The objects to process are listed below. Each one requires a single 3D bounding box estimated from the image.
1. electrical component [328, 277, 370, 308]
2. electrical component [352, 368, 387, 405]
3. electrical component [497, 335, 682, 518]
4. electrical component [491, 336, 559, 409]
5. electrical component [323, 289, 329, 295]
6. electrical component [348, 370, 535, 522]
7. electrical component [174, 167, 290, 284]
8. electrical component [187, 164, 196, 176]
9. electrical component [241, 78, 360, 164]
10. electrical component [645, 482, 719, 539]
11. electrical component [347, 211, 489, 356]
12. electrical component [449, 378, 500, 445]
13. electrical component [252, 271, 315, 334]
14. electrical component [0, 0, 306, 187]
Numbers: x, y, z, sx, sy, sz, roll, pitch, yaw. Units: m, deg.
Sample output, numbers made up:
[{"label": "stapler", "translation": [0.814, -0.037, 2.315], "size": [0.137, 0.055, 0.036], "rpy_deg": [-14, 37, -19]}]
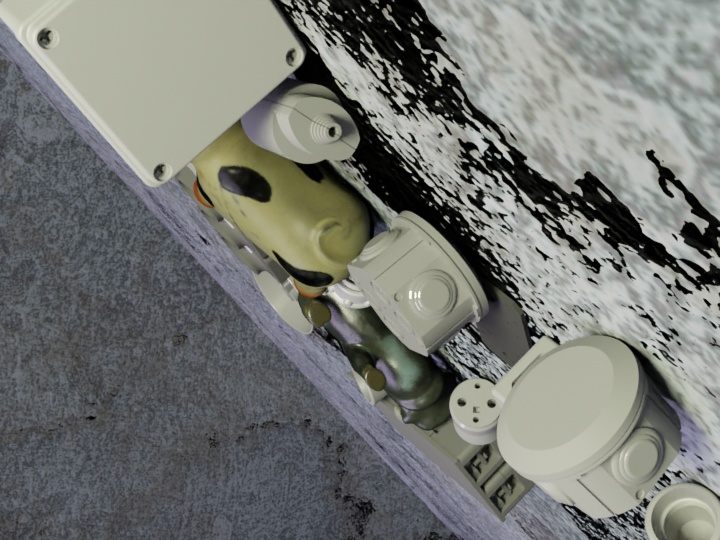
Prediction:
[{"label": "electrical component", "translation": [0.000, 0.000, 0.813], "size": [0.048, 0.048, 0.062], "rpy_deg": [45, 164, 7]}, {"label": "electrical component", "translation": [0.030, 0.094, 1.019], "size": [0.044, 0.065, 0.044], "rpy_deg": [59, 168, 21]}, {"label": "electrical component", "translation": [0.112, 0.076, 0.526], "size": [0.051, 0.080, 0.080], "rpy_deg": [44, 173, -27]}, {"label": "electrical component", "translation": [0.123, 0.088, 0.628], "size": [0.066, 0.047, 0.076], "rpy_deg": [39, 169, 36]}, {"label": "electrical component", "translation": [-0.031, -0.015, 0.869], "size": [0.055, 0.047, 0.055], "rpy_deg": [44, 171, 9]}, {"label": "electrical component", "translation": [0.082, 0.150, 1.050], "size": [0.186, 0.060, 0.105], "rpy_deg": [34, 166, 51]}, {"label": "electrical component", "translation": [-0.106, -0.059, 0.973], "size": [0.089, 0.062, 0.150], "rpy_deg": [40, 170, 30]}, {"label": "electrical component", "translation": [-0.112, -0.098, 0.849], "size": [0.095, 0.054, 0.059], "rpy_deg": [42, 170, 24]}, {"label": "electrical component", "translation": [-0.031, -0.081, 0.589], "size": [0.043, 0.043, 0.081], "rpy_deg": [51, 170, -29]}, {"label": "electrical component", "translation": [0.195, 0.155, 0.622], "size": [0.044, 0.044, 0.065], "rpy_deg": [38, 173, 42]}, {"label": "electrical component", "translation": [0.035, 0.009, 0.644], "size": [0.080, 0.051, 0.080], "rpy_deg": [49, 169, 12]}, {"label": "electrical component", "translation": [0.097, 0.115, 0.880], "size": [0.045, 0.045, 0.055], "rpy_deg": [42, 170, 21]}, {"label": "electrical component", "translation": [-0.067, 0.012, 1.107], "size": [0.099, 0.064, 0.099], "rpy_deg": [44, 171, 9]}, {"label": "electrical component", "translation": [-0.100, -0.117, 0.534], "size": [0.056, 0.109, 0.108], "rpy_deg": [40, 170, 49]}]
